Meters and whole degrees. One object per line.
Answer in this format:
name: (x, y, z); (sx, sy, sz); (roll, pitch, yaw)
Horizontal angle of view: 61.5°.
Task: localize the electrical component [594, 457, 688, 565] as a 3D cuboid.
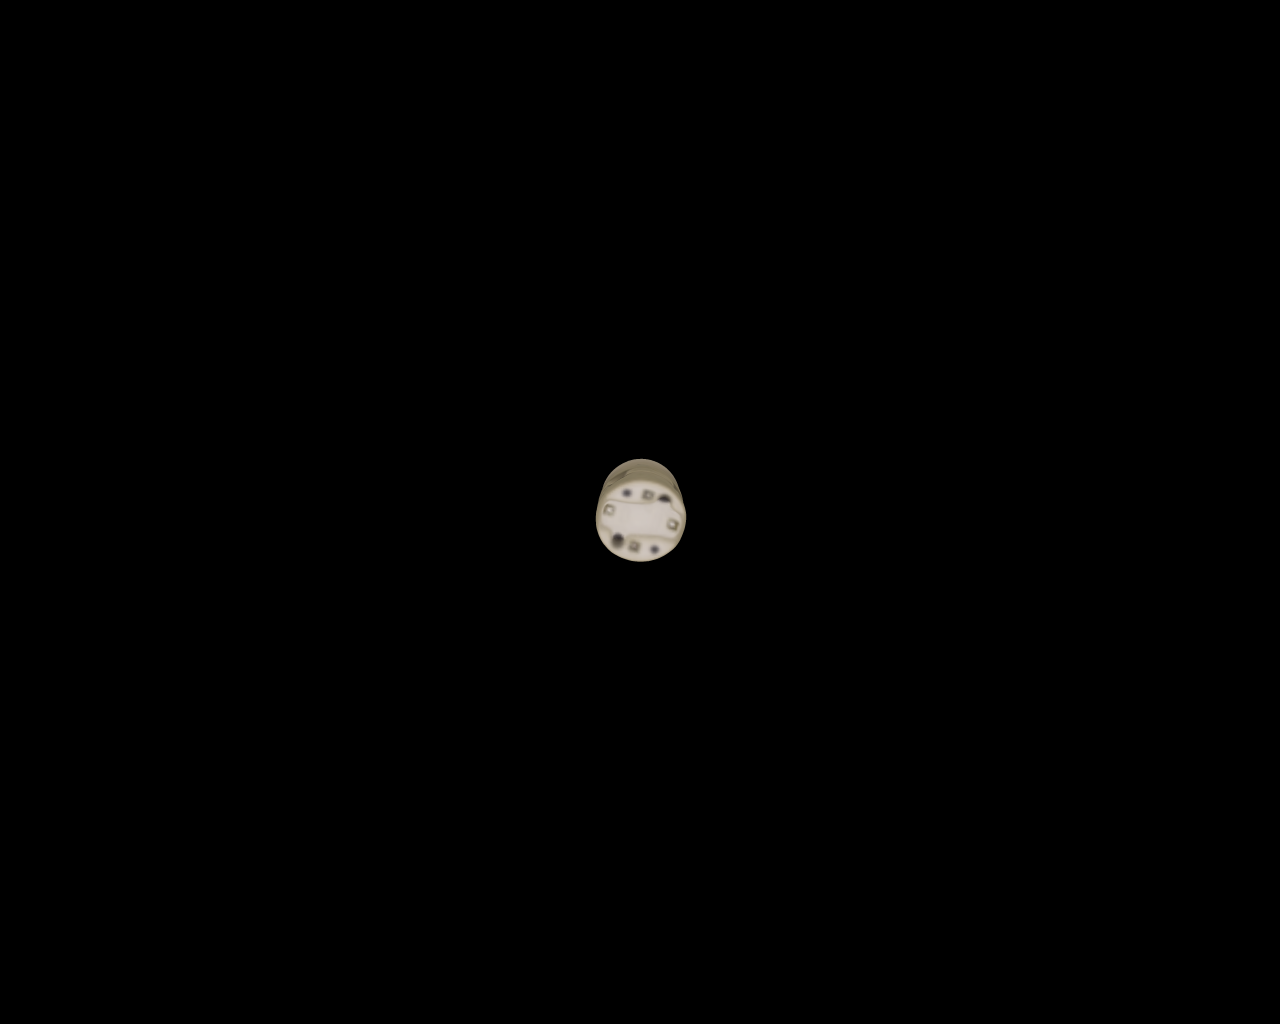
electrical component: (0.001, -0.003, 0.650); (0.055, 0.055, 0.047); (0, 21, 0)
